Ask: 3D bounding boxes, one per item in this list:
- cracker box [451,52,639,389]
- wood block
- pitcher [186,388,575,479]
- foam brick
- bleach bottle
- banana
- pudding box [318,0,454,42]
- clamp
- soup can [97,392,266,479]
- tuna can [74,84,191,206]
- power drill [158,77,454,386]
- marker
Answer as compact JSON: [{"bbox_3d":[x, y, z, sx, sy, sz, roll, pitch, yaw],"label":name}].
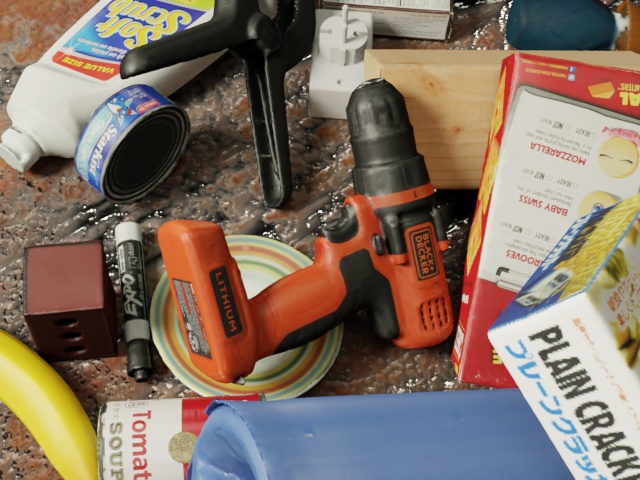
[{"bbox_3d":[0.184,-0.004,0.701,0.164,0.214,0.072,9,7,2],"label":"cracker box"},{"bbox_3d":[0.139,-0.090,0.781,0.206,0.090,0.091,-1,18,-4],"label":"wood block"},{"bbox_3d":[0.057,0.154,0.595,0.242,0.149,0.145,-2,-6,-26],"label":"pitcher"},{"bbox_3d":[-0.164,0.042,0.707,0.053,0.051,0.078,-6,-29,-6],"label":"foam brick"},{"bbox_3d":[-0.145,-0.141,0.828,0.103,0.250,0.068,35,-25,14],"label":"bleach bottle"},{"bbox_3d":[-0.215,0.095,0.698,0.198,0.069,0.037,24,-11,12],"label":"banana"},{"bbox_3d":[0.056,-0.216,0.900,0.113,0.090,0.039,4,-30,1],"label":"pudding box"},{"bbox_3d":[-0.046,-0.139,0.794,0.036,0.209,0.164,-8,-46,42],"label":"clamp"},{"bbox_3d":[-0.083,0.131,0.664,0.102,0.068,0.068,-2,0,-5],"label":"soup can"},{"bbox_3d":[-0.135,-0.069,0.770,0.034,0.086,0.086,38,15,19],"label":"tuna can"},{"bbox_3d":[-0.005,0.001,0.686,0.187,0.184,0.057,-17,8,-25],"label":"power drill"},{"bbox_3d":[-0.129,0.043,0.742,0.020,0.121,0.020,-8,-30,-5],"label":"marker"}]
